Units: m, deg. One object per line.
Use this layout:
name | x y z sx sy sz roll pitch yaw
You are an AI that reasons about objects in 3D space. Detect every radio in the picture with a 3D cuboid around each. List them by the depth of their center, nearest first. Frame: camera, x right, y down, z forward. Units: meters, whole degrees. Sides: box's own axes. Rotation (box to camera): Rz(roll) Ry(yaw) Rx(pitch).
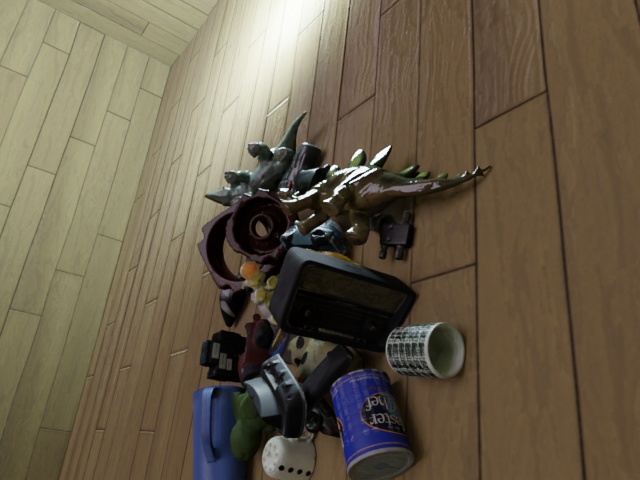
radio | 0.036 0.105 0.911 0.131 0.229 0.073 -66 26 12

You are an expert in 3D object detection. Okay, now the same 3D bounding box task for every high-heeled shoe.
high-heeled shoe | -0.185 0.125 1.436 0.145 0.086 0.248 11 100 29

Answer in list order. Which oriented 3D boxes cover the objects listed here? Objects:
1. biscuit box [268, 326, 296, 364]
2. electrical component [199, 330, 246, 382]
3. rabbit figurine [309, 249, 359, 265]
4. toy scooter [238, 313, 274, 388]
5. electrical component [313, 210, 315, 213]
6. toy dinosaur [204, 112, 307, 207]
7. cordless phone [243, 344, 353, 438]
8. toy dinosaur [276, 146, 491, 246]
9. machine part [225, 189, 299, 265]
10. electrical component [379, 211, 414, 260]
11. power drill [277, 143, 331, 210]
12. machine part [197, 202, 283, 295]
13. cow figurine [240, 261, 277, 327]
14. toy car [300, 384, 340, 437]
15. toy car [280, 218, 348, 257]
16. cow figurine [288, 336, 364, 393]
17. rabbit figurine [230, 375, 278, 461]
biscuit box | -0.044 0.165 1.165 0.063 0.059 0.202 13 83 59
electrical component | -0.222 0.283 1.303 0.058 0.134 0.115 -35 43 47
rabbit figurine | 0.012 0.114 1.033 0.163 0.121 0.173 11 40 23
toy scooter | -0.148 0.247 1.249 0.135 0.075 0.183 -119 39 -62
electrical component | 0.022 -0.092 1.197 0.102 0.045 0.078 -39 23 -31
toy dinosaur | -0.145 -0.188 1.482 0.405 0.192 0.131 -37 84 18
cordless phone | -0.033 0.236 0.946 0.184 0.088 0.147 -47 32 -1
toy dinosaur | 0.083 -0.094 1.021 0.472 0.105 0.198 8 51 45
machine part | -0.130 -0.029 1.260 0.180 0.056 0.179 -2 84 17
electrical component | 0.140 -0.008 0.997 0.063 0.021 0.094 3 74 38
power drill | -0.039 -0.122 1.331 0.232 0.086 0.207 -67 24 3
machine part | -0.188 0.019 1.349 0.201 0.087 0.201 -33 77 13
cow figurine | -0.126 0.124 1.239 0.068 0.167 0.098 -34 -3 -21
toy car | -0.014 0.310 0.998 0.202 0.089 0.053 14 79 59
toy car | -0.002 -0.004 1.168 0.162 0.109 0.103 -8 40 48
cow figurine | 0.005 0.220 1.025 0.195 0.085 0.127 2 65 52
rabbit figurine | -0.145 0.374 1.135 0.170 0.121 0.159 -61 24 8
